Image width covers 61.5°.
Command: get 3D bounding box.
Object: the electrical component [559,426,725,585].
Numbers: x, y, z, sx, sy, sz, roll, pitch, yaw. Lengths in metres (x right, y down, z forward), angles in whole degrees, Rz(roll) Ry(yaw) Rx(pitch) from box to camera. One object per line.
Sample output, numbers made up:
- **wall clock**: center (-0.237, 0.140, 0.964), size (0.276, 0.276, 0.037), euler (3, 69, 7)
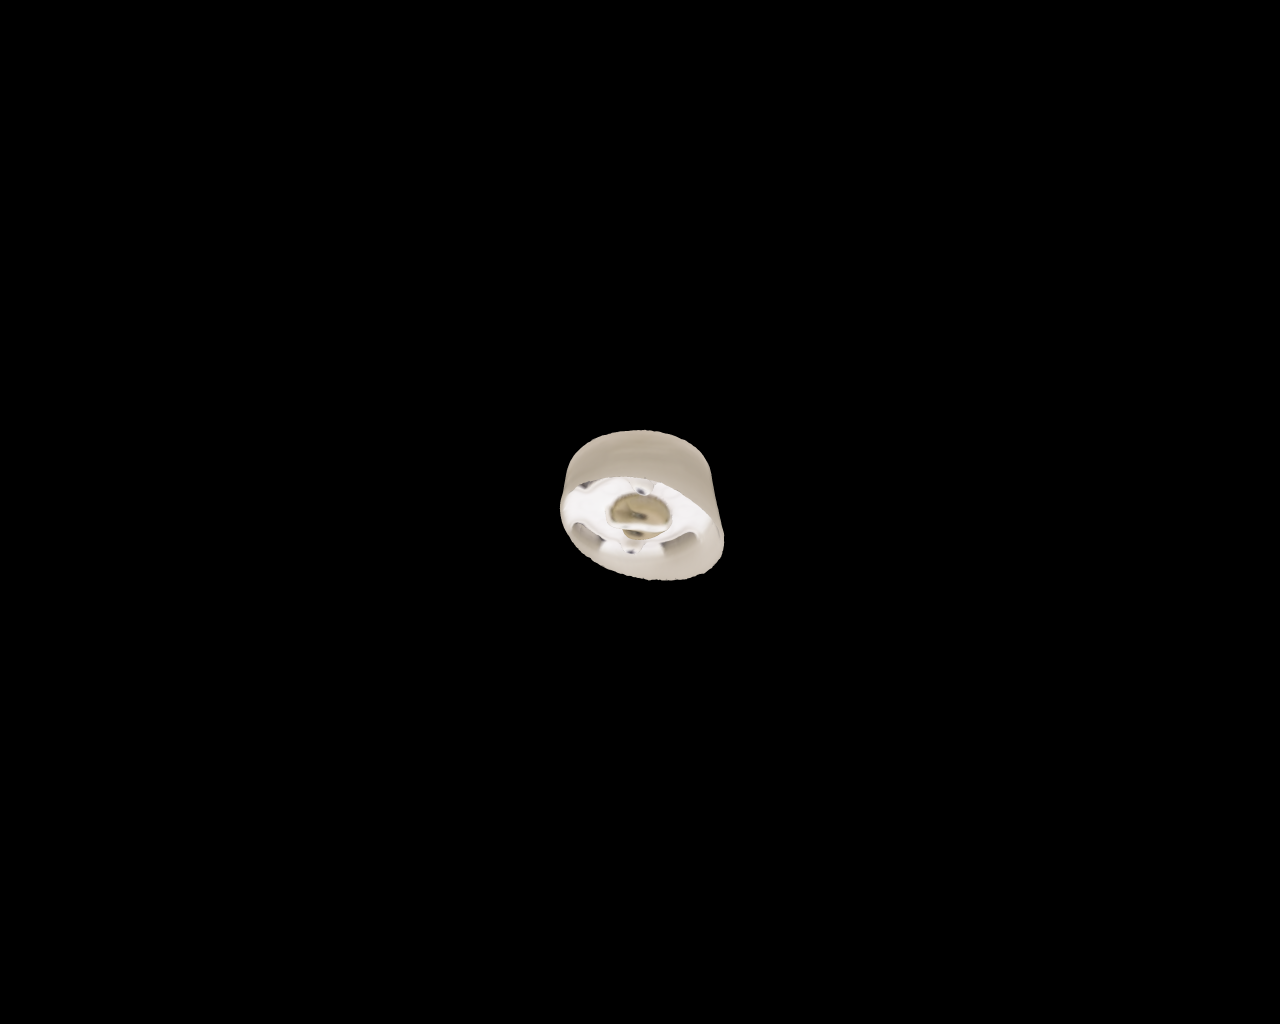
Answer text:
- **electrical component**: center (0.001, -0.003, 0.650), size (0.099, 0.064, 0.099), euler (0, -38, 0)
